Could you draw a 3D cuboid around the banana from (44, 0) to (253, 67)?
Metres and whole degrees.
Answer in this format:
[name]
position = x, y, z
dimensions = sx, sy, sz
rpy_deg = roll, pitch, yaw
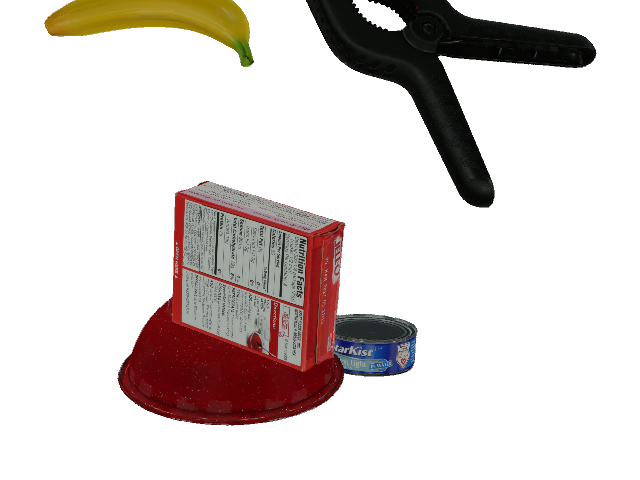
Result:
[banana]
position = -0.142, -0.196, 0.932
dimensions = 0.198, 0.037, 0.069
rpy_deg = 10, 47, 16

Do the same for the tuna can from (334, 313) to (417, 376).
[tuna can]
position = 0.042, 0.092, 0.942
dimensions = 0.086, 0.034, 0.086
rpy_deg = 2, 11, -1

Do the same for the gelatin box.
[gelatin box]
position = -0.032, 0.017, 0.536
dimensions = 0.089, 0.073, 0.030
rpy_deg = 17, 25, 30

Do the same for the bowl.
[bowl]
position = -0.062, 0.070, 0.757
dimensions = 0.162, 0.055, 0.162
rpy_deg = 1, 18, -1

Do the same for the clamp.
[clamp]
position = 0.068, -0.124, 0.717
dimensions = 0.210, 0.164, 0.036
rpy_deg = 30, -30, 3
